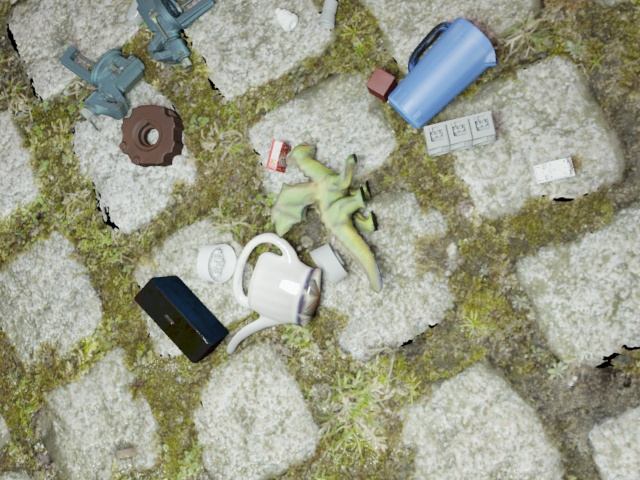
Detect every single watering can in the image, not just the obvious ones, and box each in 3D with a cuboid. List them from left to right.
[{"bbox_3d":[-0.116,0.155,1.275,0.225,0.105,0.343,17,106,12],"label":"watering can"}]

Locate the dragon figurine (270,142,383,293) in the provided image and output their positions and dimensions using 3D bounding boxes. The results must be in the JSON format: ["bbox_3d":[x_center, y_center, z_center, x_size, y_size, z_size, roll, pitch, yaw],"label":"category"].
[{"bbox_3d":[0.004,-0.061,1.221,0.242,0.120,0.417,-11,70,12],"label":"dragon figurine"}]
